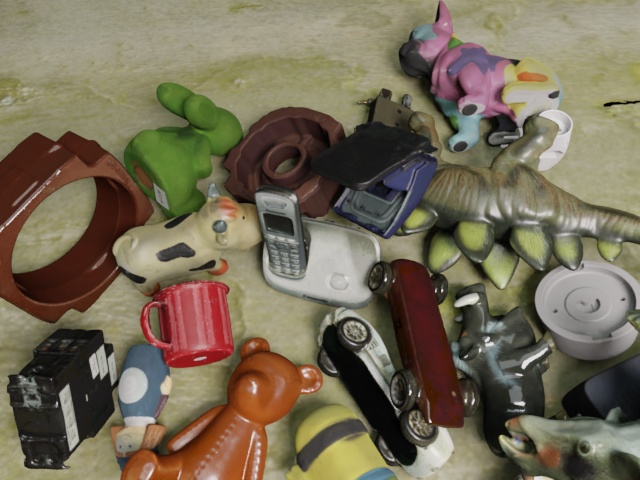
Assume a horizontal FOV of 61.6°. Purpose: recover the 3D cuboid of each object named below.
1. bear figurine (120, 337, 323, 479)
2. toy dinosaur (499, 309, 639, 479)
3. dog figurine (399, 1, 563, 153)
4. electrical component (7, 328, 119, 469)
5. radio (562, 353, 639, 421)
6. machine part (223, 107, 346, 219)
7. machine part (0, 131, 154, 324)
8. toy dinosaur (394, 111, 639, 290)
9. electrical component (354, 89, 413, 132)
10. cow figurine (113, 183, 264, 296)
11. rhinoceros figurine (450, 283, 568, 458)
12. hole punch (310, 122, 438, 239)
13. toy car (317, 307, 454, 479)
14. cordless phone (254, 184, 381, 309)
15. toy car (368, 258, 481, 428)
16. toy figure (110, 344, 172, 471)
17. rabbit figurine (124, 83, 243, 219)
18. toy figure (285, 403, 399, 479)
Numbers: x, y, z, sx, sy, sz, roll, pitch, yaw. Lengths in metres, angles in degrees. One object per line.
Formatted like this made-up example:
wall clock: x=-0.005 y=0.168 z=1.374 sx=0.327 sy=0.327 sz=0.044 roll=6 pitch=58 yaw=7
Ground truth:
bear figurine: x=-0.089 y=0.196 z=0.566 sx=0.120 sy=0.131 sz=0.196 roll=29 pitch=76 yaw=18
toy dinosaur: x=0.369 y=0.142 z=0.464 sx=0.405 sy=0.131 sz=0.192 roll=-12 pitch=100 yaw=-12
dog figurine: x=0.219 y=-0.246 z=0.768 sx=0.192 sy=0.108 sz=0.219 roll=-11 pitch=60 yaw=2
electrical component: x=-0.278 y=0.166 z=0.598 sx=0.058 sy=0.134 sz=0.114 roll=3 pitch=106 yaw=5
radio: x=0.371 y=0.221 z=0.530 sx=0.131 sy=0.073 sz=0.230 roll=-27 pitch=65 yaw=-8
machine part: x=-0.043 y=-0.101 z=0.734 sx=0.179 sy=0.056 sz=0.179 roll=-10 pitch=58 yaw=16
machine part: x=-0.318 y=-0.015 z=0.655 sx=0.087 sy=0.201 sz=0.201 roll=28 pitch=70 yaw=23
toy dinosaur: x=0.219 y=-0.044 z=0.648 sx=0.472 sy=0.105 sz=0.198 roll=11 pitch=68 yaw=28
electrical component: x=0.092 y=-0.173 z=0.780 sx=0.078 sy=0.045 sz=0.102 roll=15 pitch=65 yaw=-18
cow figurine: x=-0.161 y=-0.002 z=0.671 sx=0.195 sy=0.127 sz=0.085 roll=-16 pitch=66 yaw=3
rhinoceros figurine: x=0.202 y=0.139 z=0.595 sx=0.112 sy=0.073 sz=0.190 roll=-13 pitch=64 yaw=11
hole punch: x=0.068 y=-0.073 z=0.637 sx=0.116 sy=0.092 sz=0.142 roll=-36 pitch=35 yaw=-17
toy car: x=0.063 y=0.163 z=0.590 sx=0.056 sy=0.073 sz=0.202 roll=-15 pitch=57 yaw=-38
cordless phone: x=-0.001 y=-0.001 z=0.623 sx=0.147 sy=0.184 sz=0.089 roll=13 pitch=61 yaw=13
toy car: x=0.106 y=0.105 z=0.577 sx=0.089 sy=0.053 sz=0.202 roll=13 pitch=46 yaw=-23
toy figure: x=-0.207 y=0.200 z=0.617 sx=0.064 sy=0.057 sz=0.154 roll=-24 pitch=56 yaw=38
rabbit figurine: x=-0.184 y=-0.138 z=0.747 sx=0.121 sy=0.158 sz=0.170 roll=27 pitch=54 yaw=29
toy figure: x=0.040 y=0.242 z=0.529 sx=0.180 sy=0.082 sz=0.089 roll=42 pitch=107 yaw=49
